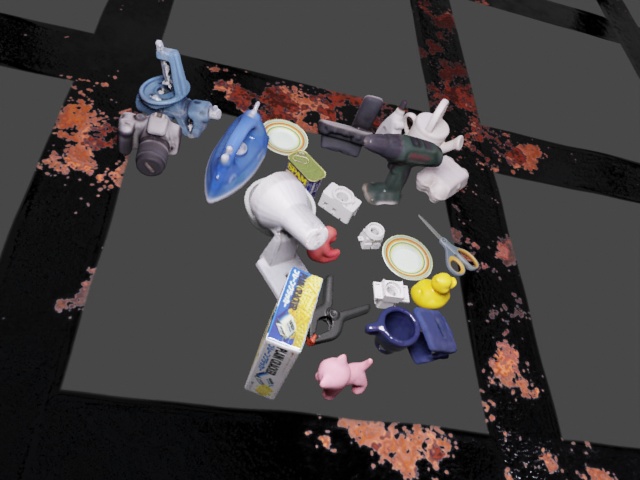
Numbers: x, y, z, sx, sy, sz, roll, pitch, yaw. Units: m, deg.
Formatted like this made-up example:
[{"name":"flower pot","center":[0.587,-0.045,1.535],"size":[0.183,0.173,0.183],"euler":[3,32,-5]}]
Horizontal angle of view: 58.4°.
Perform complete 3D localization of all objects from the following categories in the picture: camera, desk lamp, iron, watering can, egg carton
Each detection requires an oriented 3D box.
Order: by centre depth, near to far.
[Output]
[{"name":"desk lamp","center":[-0.062,-0.007,1.197],"size":[0.118,0.213,0.203],"euler":[-20,63,-31]},{"name":"camera","center":[-0.396,-0.224,1.316],"size":[0.143,0.100,0.136],"euler":[9,51,-13]},{"name":"iron","center":[-0.199,-0.212,1.353],"size":[0.118,0.141,0.258],"euler":[23,50,-1]},{"name":"egg carton","center":[0.333,-0.165,1.558],"size":[0.107,0.069,0.151],"euler":[44,52,15]},{"name":"watering can","center":[0.311,-0.301,1.573],"size":[0.173,0.194,0.101],"euler":[18,50,-6]}]

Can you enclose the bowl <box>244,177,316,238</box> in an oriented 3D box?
[{"name":"bowl","center":[-0.097,-0.062,1.318],"size":[0.168,0.074,0.167],"euler":[10,51,-13]}]

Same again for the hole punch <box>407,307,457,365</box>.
[{"name":"hole punch","center":[0.241,0.199,1.230],"size":[0.101,0.091,0.108],"euler":[-6,56,-24]}]

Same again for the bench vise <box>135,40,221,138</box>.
[{"name":"bench vise","center":[-0.332,-0.366,1.371],"size":[0.208,0.219,0.121],"euler":[9,51,-13]}]

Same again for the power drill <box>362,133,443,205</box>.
[{"name":"power drill","center":[0.182,-0.179,1.423],"size":[0.230,0.208,0.075],"euler":[-4,55,-23]}]

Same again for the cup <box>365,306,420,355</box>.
[{"name":"cup","center":[0.138,0.199,1.190],"size":[0.118,0.095,0.091],"euler":[0,54,-20]}]

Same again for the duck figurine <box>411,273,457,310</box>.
[{"name":"duck figurine","center":[0.265,0.109,1.311],"size":[0.105,0.086,0.077],"euler":[-6,56,-24]}]

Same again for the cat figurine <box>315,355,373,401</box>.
[{"name":"cat figurine","center":[0.043,0.255,1.097],"size":[0.128,0.117,0.067],"euler":[-9,57,-25]}]

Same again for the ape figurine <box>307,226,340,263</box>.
[{"name":"ape figurine","center":[0.012,0.005,1.295],"size":[0.076,0.092,0.077],"euler":[-8,57,-25]}]

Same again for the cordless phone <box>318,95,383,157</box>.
[{"name":"cordless phone","center":[0.080,-0.321,1.510],"size":[0.148,0.185,0.094],"euler":[10,51,-13]}]

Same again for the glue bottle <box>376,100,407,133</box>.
[{"name":"glue bottle","center":[0.199,-0.310,1.553],"size":[0.037,0.173,0.078],"euler":[-11,58,-27]}]
